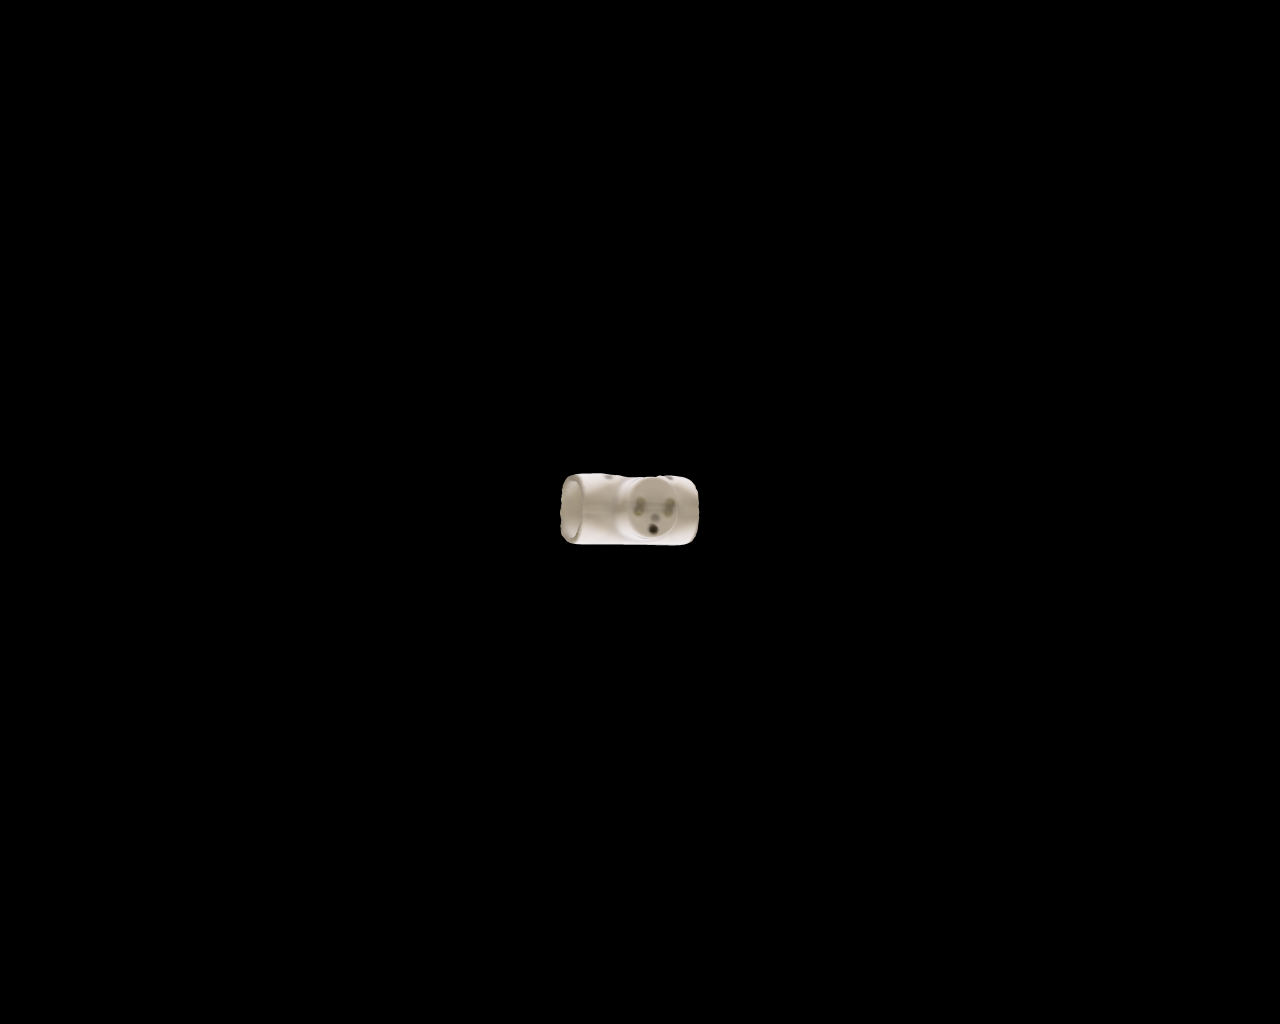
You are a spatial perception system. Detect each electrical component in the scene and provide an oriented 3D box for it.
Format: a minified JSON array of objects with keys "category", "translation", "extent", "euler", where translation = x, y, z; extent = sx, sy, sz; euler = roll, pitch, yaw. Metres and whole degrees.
[{"category":"electrical component","translation":[0.001,-0.003,0.650],"extent":[0.077,0.044,0.079],"euler":[1,-3,-23]}]
